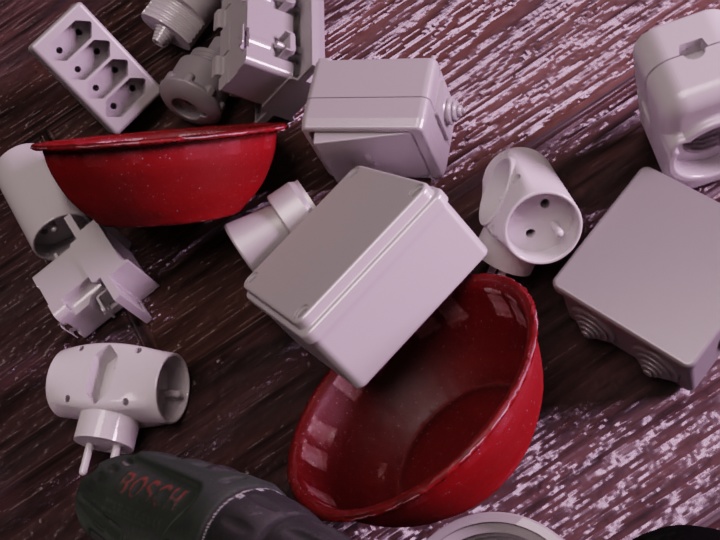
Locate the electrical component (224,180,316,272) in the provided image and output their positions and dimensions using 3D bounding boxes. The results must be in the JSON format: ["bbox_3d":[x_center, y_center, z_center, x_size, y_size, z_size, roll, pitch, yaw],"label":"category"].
[{"bbox_3d":[-0.051,-0.025,0.681,0.055,0.045,0.045,-34,58,0],"label":"electrical component"}]

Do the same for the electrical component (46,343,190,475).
[{"bbox_3d":[-0.152,0.088,0.659,0.077,0.043,0.079,0,64,19],"label":"electrical component"}]

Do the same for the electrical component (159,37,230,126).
[{"bbox_3d":[-0.109,-0.137,0.759,0.048,0.048,0.062,13,62,24],"label":"electrical component"}]

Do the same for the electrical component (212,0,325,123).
[{"bbox_3d":[-0.063,-0.172,0.742,0.079,0.063,0.121,-36,48,48],"label":"electrical component"}]

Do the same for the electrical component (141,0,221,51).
[{"bbox_3d":[-0.127,-0.199,0.796,0.043,0.043,0.081,26,75,28],"label":"electrical component"}]

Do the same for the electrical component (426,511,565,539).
[{"bbox_3d":[0.069,0.172,0.530,0.108,0.060,0.108,-8,62,15],"label":"electrical component"}]

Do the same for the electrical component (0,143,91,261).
[{"bbox_3d":[-0.207,-0.058,0.751,0.079,0.044,0.077,-36,59,-1],"label":"electrical component"}]

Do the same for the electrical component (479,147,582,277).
[{"bbox_3d":[0.090,-0.023,0.623,0.044,0.077,0.079,19,112,-11],"label":"electrical component"}]

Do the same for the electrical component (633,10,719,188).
[{"bbox_3d":[0.190,-0.089,0.601,0.054,0.095,0.059,-18,60,9],"label":"electrical component"}]

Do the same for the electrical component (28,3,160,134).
[{"bbox_3d":[-0.194,-0.145,0.780,0.047,0.083,0.076,-46,21,-7],"label":"electrical component"}]

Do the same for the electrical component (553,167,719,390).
[{"bbox_3d":[0.169,0.006,0.588,0.100,0.048,0.099,34,79,30],"label":"electrical component"}]

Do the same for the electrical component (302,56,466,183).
[{"bbox_3d":[0.019,-0.093,0.681,0.096,0.061,0.061,3,65,20],"label":"electrical component"}]

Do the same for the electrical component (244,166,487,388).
[{"bbox_3d":[0.000,0.000,0.617,0.108,0.056,0.109,-47,24,-8],"label":"electrical component"}]

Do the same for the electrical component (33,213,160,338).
[{"bbox_3d":[-0.176,0.007,0.710,0.064,0.042,0.081,-40,58,1],"label":"electrical component"}]
